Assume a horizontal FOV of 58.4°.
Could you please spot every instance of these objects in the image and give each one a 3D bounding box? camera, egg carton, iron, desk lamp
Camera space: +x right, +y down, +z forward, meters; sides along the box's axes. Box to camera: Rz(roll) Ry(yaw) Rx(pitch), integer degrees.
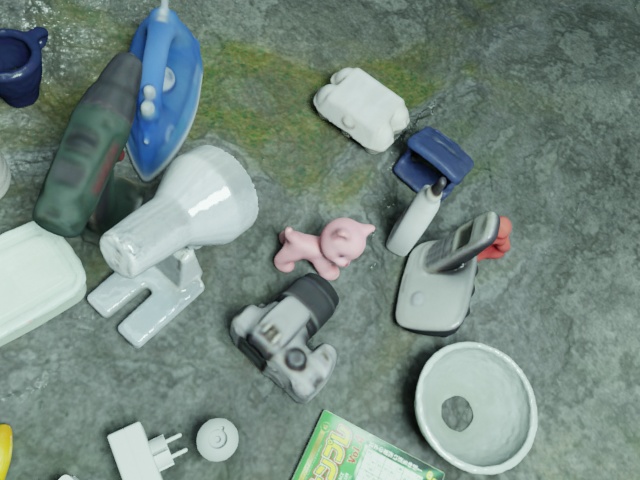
[{"bbox_3d":[-0.025,0.115,0.743,0.143,0.100,0.137,42,63,8],"label":"camera"},{"bbox_3d":[0.067,-0.212,0.935,0.150,0.069,0.107,36,63,5],"label":"egg carton"},{"bbox_3d":[-0.236,-0.227,0.832,0.119,0.141,0.258,5,64,-10],"label":"iron"},{"bbox_3d":[-0.181,0.008,0.693,0.118,0.213,0.203,40,63,8],"label":"desk lamp"}]

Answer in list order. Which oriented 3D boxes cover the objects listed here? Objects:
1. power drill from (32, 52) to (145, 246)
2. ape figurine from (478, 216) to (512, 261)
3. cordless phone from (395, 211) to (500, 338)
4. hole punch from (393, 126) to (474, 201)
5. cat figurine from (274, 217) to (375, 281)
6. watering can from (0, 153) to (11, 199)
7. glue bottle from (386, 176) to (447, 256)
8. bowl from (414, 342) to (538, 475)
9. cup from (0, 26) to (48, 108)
[{"bbox_3d":[-0.275,-0.091,0.721,0.075,0.208,0.230,17,63,-4],"label":"power drill"},{"bbox_3d":[0.257,-0.006,0.870,0.078,0.092,0.076,27,62,1],"label":"ape figurine"},{"bbox_3d":[0.178,0.046,0.774,0.094,0.185,0.147,18,63,-4],"label":"cordless phone"},{"bbox_3d":[0.186,-0.132,0.913,0.108,0.091,0.101,40,63,7],"label":"hole punch"},{"bbox_3d":[0.007,0.003,0.793,0.128,0.117,0.067,9,64,-9],"label":"cat figurine"},{"bbox_3d":[-0.454,-0.115,0.699,0.101,0.194,0.172,-33,76,-24],"label":"watering can"},{"bbox_3d":[0.144,-0.042,0.815,0.037,0.173,0.078,26,62,1],"label":"glue bottle"},{"bbox_3d":[0.194,0.224,0.757,0.167,0.074,0.167,5,64,-11],"label":"bowl"},{"bbox_3d":[-0.430,-0.246,0.822,0.091,0.095,0.118,33,63,4],"label":"cup"}]
